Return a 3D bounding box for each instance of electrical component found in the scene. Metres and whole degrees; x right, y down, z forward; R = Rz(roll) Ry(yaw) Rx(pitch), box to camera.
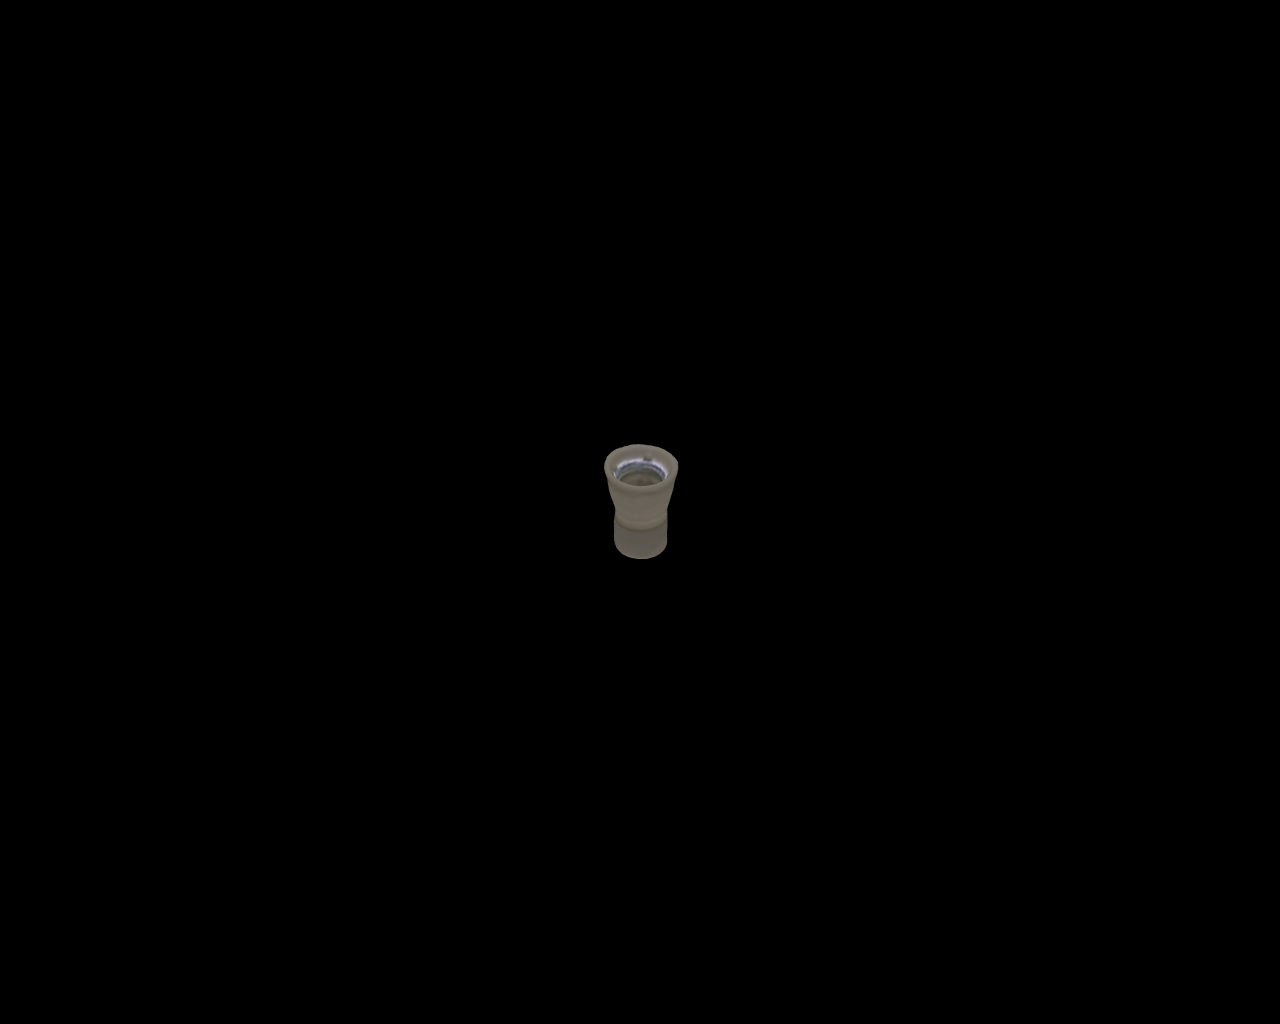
[{"bbox_3d":[0.001,-0.003,0.650,0.044,0.065,0.044,0,37,0],"label":"electrical component"}]
